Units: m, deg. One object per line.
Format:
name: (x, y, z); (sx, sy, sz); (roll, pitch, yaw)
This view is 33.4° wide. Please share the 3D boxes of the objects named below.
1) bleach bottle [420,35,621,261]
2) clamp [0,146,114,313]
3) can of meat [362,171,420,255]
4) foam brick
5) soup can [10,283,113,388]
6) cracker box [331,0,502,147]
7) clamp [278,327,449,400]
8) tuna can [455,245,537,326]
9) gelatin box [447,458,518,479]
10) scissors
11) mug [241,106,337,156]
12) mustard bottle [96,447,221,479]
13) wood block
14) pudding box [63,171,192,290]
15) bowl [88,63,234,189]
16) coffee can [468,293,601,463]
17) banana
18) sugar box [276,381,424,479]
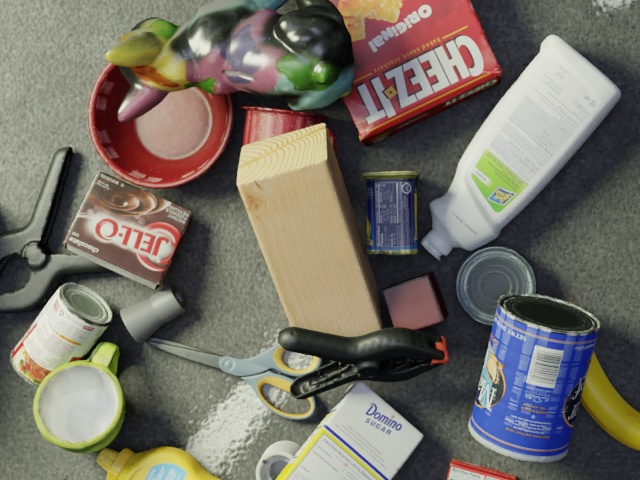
bleach bottle: (0.193, -0.086, 1.113); (0.102, 0.068, 0.251); (43, 97, 7)
clamp: (-0.315, 0.006, 1.193); (0.210, 0.036, 0.164); (-30, 84, 2)
can of meat: (0.075, -0.027, 1.108); (0.057, 0.102, 0.084); (-1, 91, 6)
foam brick: (0.100, 0.066, 1.114); (0.051, 0.078, 0.053); (-20, 86, 10)
soup can: (-0.281, 0.105, 1.161); (0.068, 0.068, 0.102); (41, 107, 7)
cracker box: (0.074, -0.231, 1.126); (0.164, 0.072, 0.214); (-25, 86, 7)
clamp: (0.041, 0.125, 1.083); (0.171, 0.120, 0.039); (2, 59, -3)
tuna can: (0.185, 0.048, 1.124); (0.086, 0.033, 0.086); (0, 89, 8)
gelatin box: (0.163, 0.283, 1.126); (0.073, 0.030, 0.089); (14, 91, 9)
scissors: (-0.083, 0.123, 1.170); (0.202, 0.016, 0.096); (31, 92, 7)
mug: (-0.031, -0.095, 1.125); (0.117, 0.093, 0.081); (9, 96, 34)
mustard bottle: (-0.157, 0.280, 1.155); (0.191, 0.058, 0.096); (28, 97, 7)
wood block: (-0.007, 0.001, 1.076); (0.091, 0.090, 0.206); (-15, 119, 8)
pudding box: (-0.207, -0.010, 1.153); (0.113, 0.039, 0.090); (24, 70, -5)
bowl: (-0.168, -0.134, 1.166); (0.162, 0.055, 0.162); (0, 89, 8)
coffee can: (0.213, 0.136, 1.068); (0.103, 0.102, 0.140); (12, 107, 8)
banana: (0.301, 0.155, 1.108); (0.069, 0.037, 0.198); (-43, 85, -12)
sugar box: (0.018, 0.242, 1.104); (0.093, 0.048, 0.176); (42, 67, 0)
